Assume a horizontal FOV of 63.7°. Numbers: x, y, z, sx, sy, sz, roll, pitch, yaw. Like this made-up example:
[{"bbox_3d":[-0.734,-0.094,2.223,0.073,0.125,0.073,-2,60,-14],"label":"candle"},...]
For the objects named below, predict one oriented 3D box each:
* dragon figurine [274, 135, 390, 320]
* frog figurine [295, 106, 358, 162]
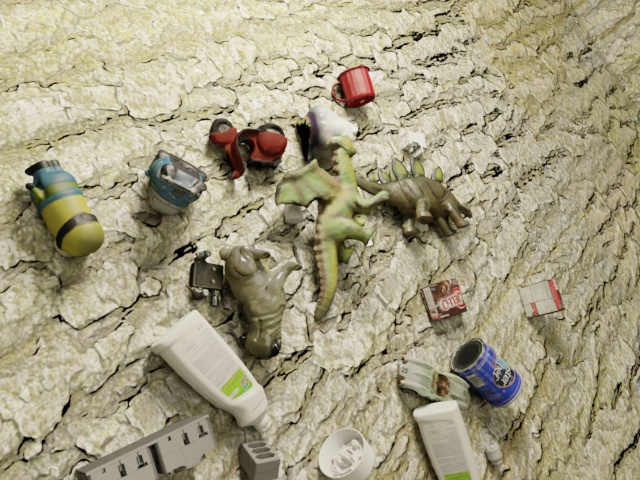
[{"bbox_3d":[0.003,-0.057,1.132,0.241,0.121,0.416,33,69,-17],"label":"dragon figurine"},{"bbox_3d":[0.032,-0.265,1.255,0.160,0.120,0.140,-11,58,-24],"label":"frog figurine"}]
